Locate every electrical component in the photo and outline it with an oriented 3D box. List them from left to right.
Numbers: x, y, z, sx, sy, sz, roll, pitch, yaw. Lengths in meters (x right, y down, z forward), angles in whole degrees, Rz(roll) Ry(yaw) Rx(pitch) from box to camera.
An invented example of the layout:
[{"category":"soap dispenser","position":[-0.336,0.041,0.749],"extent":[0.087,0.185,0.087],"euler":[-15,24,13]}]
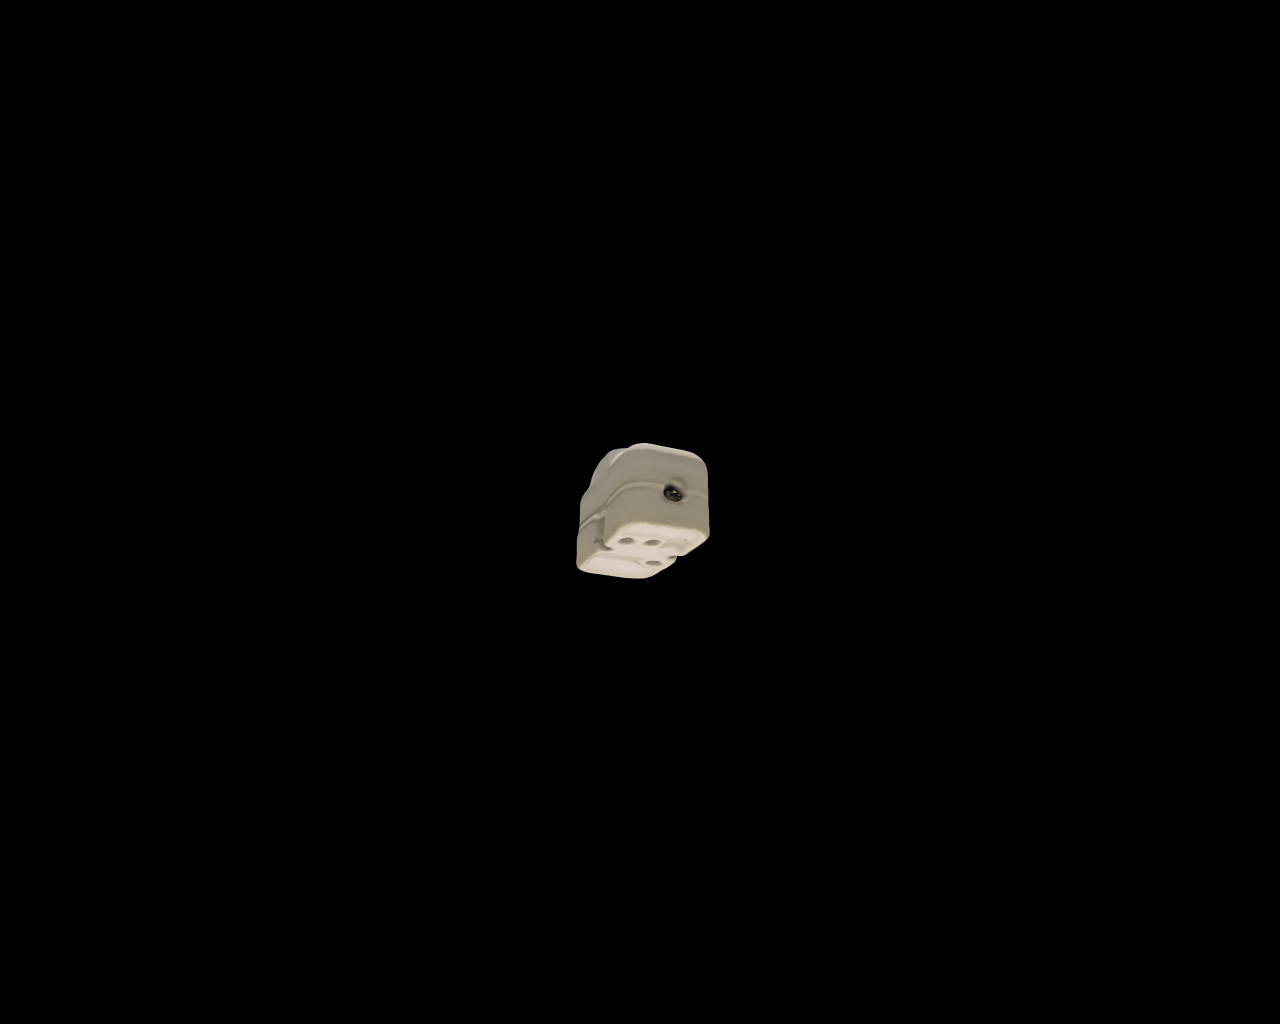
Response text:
[{"category":"electrical component","position":[0.001,-0.003,0.650],"extent":[0.054,0.059,0.095],"euler":[9,-24,-22]}]
